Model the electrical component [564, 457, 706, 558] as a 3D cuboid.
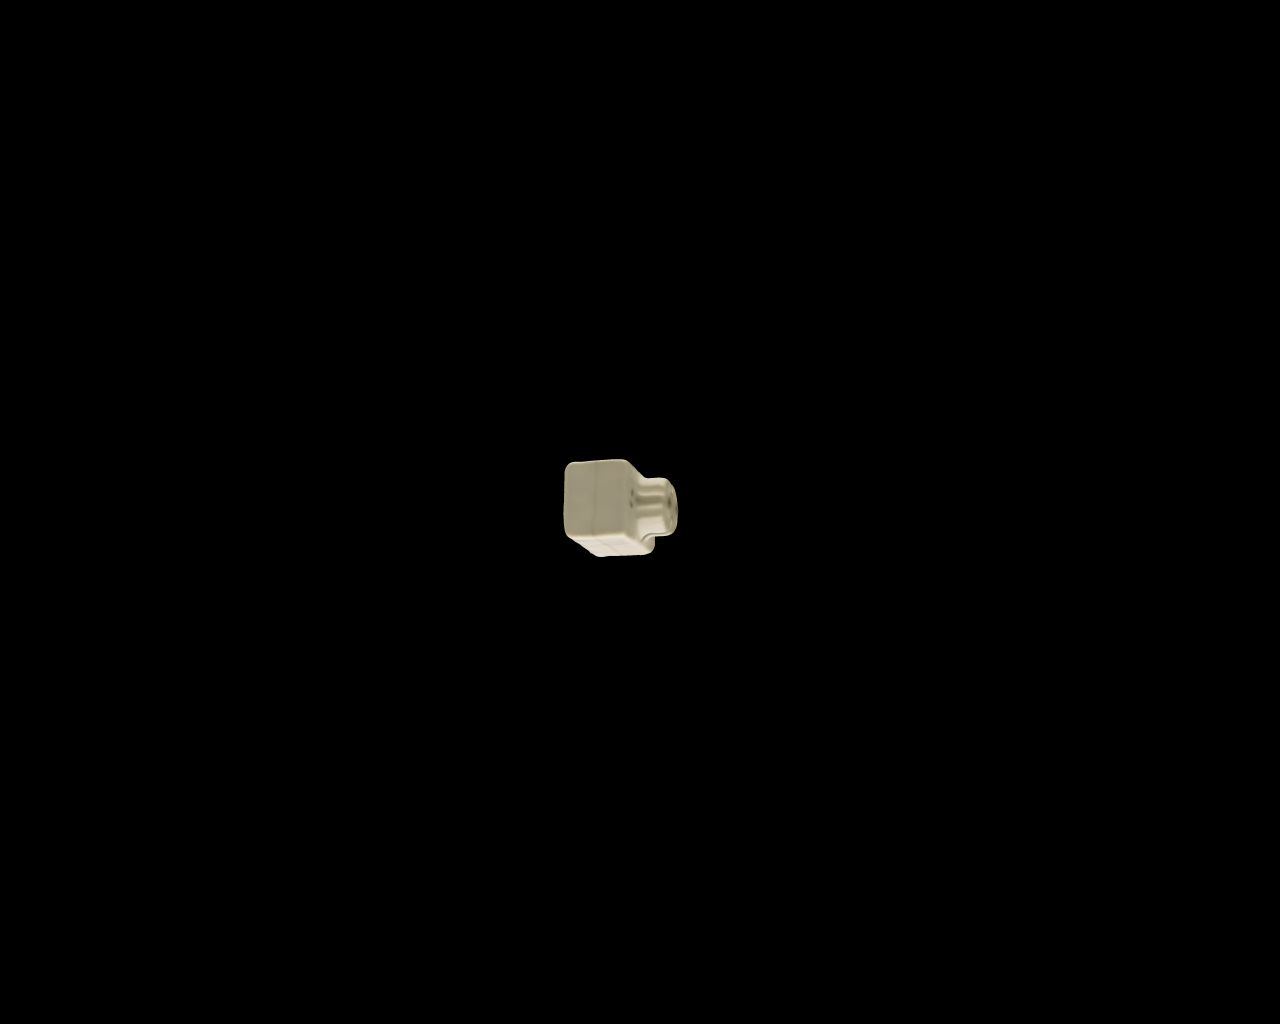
[{"bbox_3d":[0.001,-0.003,0.650,0.077,0.047,0.065,-4,-14,15],"label":"electrical component"}]
